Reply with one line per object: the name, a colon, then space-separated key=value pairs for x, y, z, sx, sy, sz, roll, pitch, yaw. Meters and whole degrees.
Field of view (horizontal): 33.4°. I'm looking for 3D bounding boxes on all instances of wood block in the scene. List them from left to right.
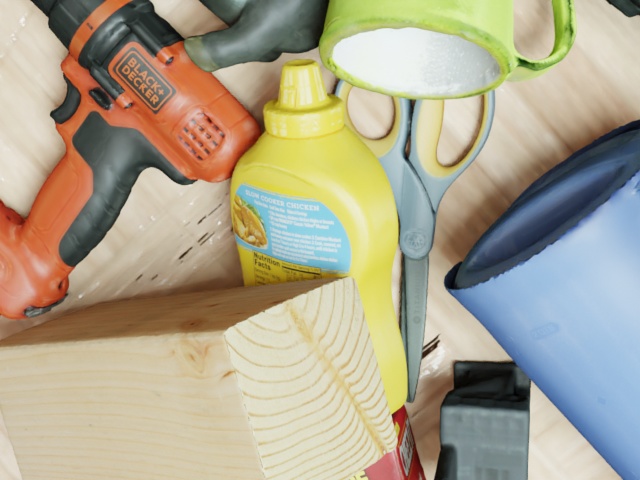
wood block: x=-0.074 y=0.079 z=0.553 sx=0.207 sy=0.090 sz=0.091 roll=-9 pitch=99 yaw=44

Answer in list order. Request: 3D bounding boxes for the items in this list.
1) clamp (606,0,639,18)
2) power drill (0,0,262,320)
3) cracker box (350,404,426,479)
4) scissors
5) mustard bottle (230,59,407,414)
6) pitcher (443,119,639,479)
clamp: x=0.141 y=-0.120 z=0.473 sx=0.209 sy=0.165 sz=0.036 roll=27 pitch=110 yaw=-33
power drill: x=-0.152 y=-0.062 z=0.602 sx=0.184 sy=0.057 sz=0.188 roll=46 pitch=108 yaw=2
cracker box: x=-0.005 y=0.213 z=0.628 sx=0.164 sy=0.072 sz=0.214 roll=-13 pitch=99 yaw=13
scissors: x=0.038 y=-0.014 z=0.596 sx=0.096 sy=0.016 sz=0.202 roll=20 pitch=105 yaw=8
mustard bottle: x=-0.003 y=0.001 z=0.562 sx=0.096 sy=0.058 sz=0.192 roll=15 pitch=120 yaw=39
pitcher: x=0.189 y=0.066 z=0.520 sx=0.145 sy=0.149 sz=0.243 roll=-39 pitch=96 yaw=14
